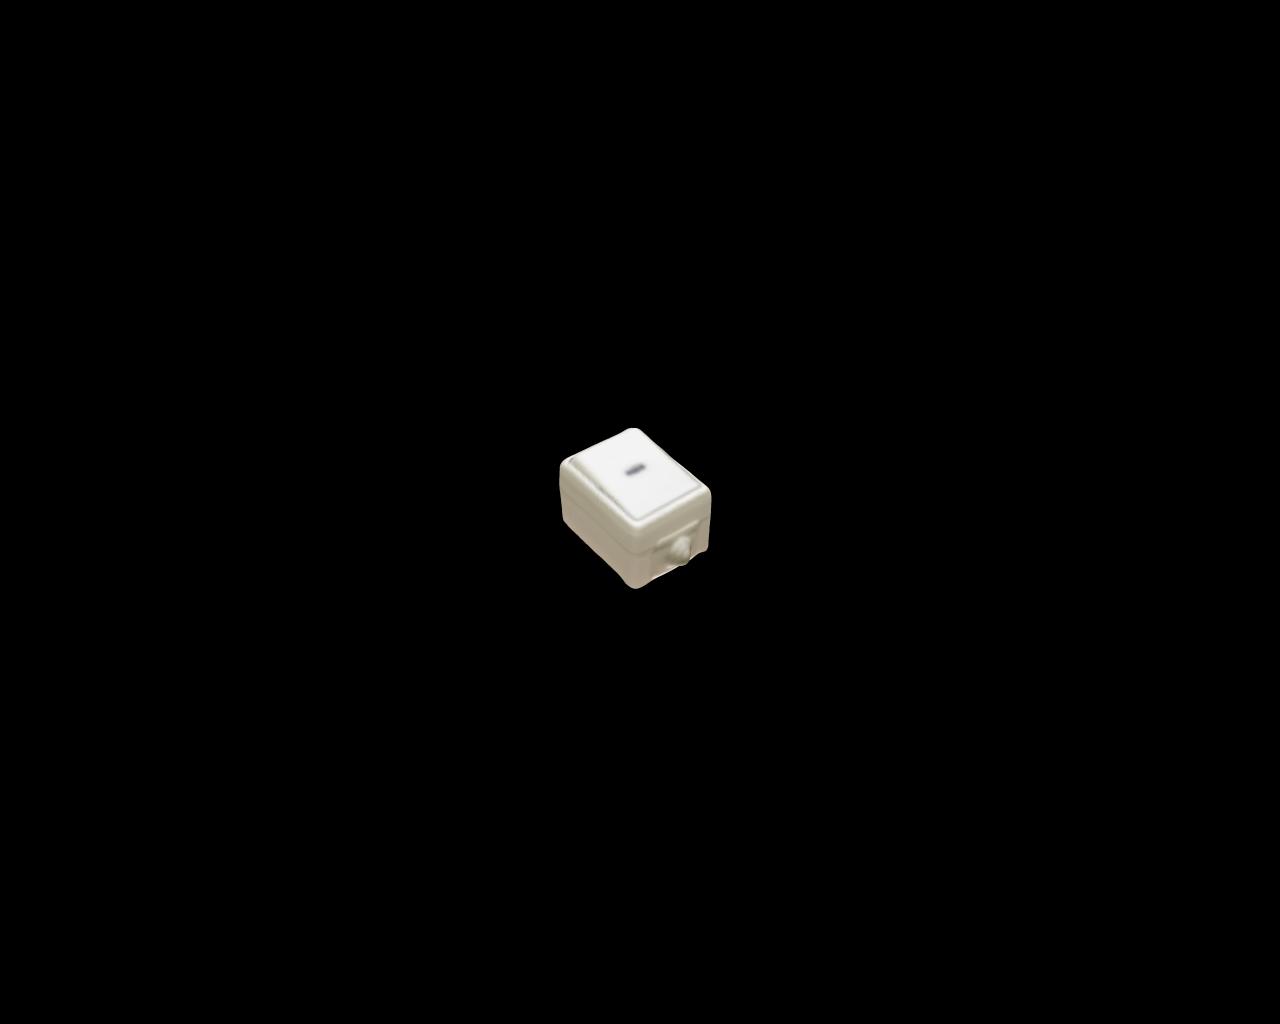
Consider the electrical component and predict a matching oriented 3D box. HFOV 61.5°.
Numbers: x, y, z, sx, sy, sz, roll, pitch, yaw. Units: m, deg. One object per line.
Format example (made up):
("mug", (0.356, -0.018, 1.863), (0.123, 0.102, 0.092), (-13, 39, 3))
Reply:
("electrical component", (0.001, -0.003, 0.650), (0.062, 0.061, 0.096), (-27, 49, -26))
